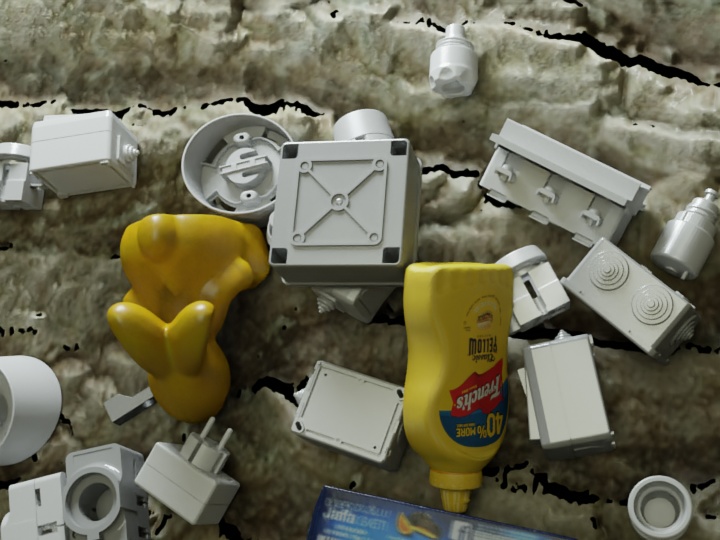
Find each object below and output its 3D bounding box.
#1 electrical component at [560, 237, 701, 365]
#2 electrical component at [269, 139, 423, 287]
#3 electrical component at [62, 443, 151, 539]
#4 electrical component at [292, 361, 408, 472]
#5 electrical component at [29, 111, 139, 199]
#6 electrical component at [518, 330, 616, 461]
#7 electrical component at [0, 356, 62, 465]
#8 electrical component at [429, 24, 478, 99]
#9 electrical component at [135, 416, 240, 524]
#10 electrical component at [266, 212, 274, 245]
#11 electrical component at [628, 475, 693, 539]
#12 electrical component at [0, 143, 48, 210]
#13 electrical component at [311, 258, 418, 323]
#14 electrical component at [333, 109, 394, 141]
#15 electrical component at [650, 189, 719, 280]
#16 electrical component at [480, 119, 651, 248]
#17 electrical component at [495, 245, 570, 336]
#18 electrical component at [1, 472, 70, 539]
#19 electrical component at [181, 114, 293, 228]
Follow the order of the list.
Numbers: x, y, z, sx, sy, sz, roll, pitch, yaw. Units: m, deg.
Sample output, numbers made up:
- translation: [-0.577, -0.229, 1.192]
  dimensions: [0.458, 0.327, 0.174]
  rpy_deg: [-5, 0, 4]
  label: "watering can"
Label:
- translation: [0.209, 0.024, 0.820]
  dimensions: [0.100, 0.100, 0.048]
  rpy_deg: [42, 98, 23]
  label: "electrical component"
- translation: [-0.010, -0.044, 0.853]
  dimensions: [0.109, 0.056, 0.108]
  rpy_deg: [0, 71, 14]
  label: "electrical component"
- translation: [-0.210, 0.194, 0.889]
  dimensions: [0.050, 0.055, 0.089]
  rpy_deg: [-14, 68, 10]
  label: "electrical component"
- translation: [-0.007, 0.116, 0.862]
  dimensions: [0.096, 0.061, 0.061]
  rpy_deg: [16, 76, 19]
  label: "electrical component"
- translation: [-0.251, -0.112, 1.006]
  dimensions: [0.096, 0.061, 0.061]
  rpy_deg: [-7, 69, 12]
  label: "electrical component"
- translation: [0.156, 0.093, 0.827]
  dimensions: [0.061, 0.061, 0.096]
  rpy_deg: [-12, 68, 10]
  label: "electrical component"
- translation: [-0.323, 0.123, 0.953]
  dimensions: [0.099, 0.064, 0.099]
  rpy_deg: [-4, 80, 23]
  label: "electrical component"
- translation: [0.084, -0.188, 0.957]
  dimensions: [0.043, 0.043, 0.062]
  rpy_deg: [-1, 70, 14]
  label: "electrical component"
- translation: [-0.132, 0.158, 0.881]
  dimensions: [0.066, 0.047, 0.076]
  rpy_deg: [29, 89, 22]
  label: "electrical component"
- translation: [-0.061, -0.033, 0.928]
  dimensions: [0.048, 0.062, 0.048]
  rpy_deg: [-5, 70, 13]
  label: "electrical component"
- translation: [0.219, 0.176, 0.785]
  dimensions: [0.045, 0.055, 0.045]
  rpy_deg: [-5, 70, 13]
  label: "electrical component"
- translation: [-0.330, -0.089, 1.028]
  dimensions: [0.066, 0.048, 0.055]
  rpy_deg: [1, 79, 15]
  label: "electrical component"
- translation: [0.000, 0.000, 0.901]
  dimensions: [0.061, 0.061, 0.096]
  rpy_deg: [29, 80, 22]
  label: "electrical component"
- translation: [0.005, -0.108, 0.943]
  dimensions: [0.055, 0.055, 0.047]
  rpy_deg: [-18, 64, 8]
  label: "electrical component"
- translation: [0.263, -0.029, 0.855]
  dimensions: [0.040, 0.040, 0.078]
  rpy_deg: [27, 79, 21]
  label: "electrical component"
- translation: [0.165, -0.068, 0.880]
  dimensions: [0.121, 0.079, 0.063]
  rpy_deg: [30, 102, 22]
  label: "electrical component"
- translation: [0.137, 0.014, 0.870]
  dimensions: [0.066, 0.048, 0.055]
  rpy_deg: [-27, 74, 4]
  label: "electrical component"
- translation: [-0.260, 0.221, 0.896]
  dimensions: [0.056, 0.050, 0.089]
  rpy_deg: [-15, 67, 8]
  label: "electrical component"
- translation: [-0.101, -0.087, 0.957]
  dimensions: [0.099, 0.064, 0.099]
  rpy_deg: [-5, 70, 13]
  label: "electrical component"
